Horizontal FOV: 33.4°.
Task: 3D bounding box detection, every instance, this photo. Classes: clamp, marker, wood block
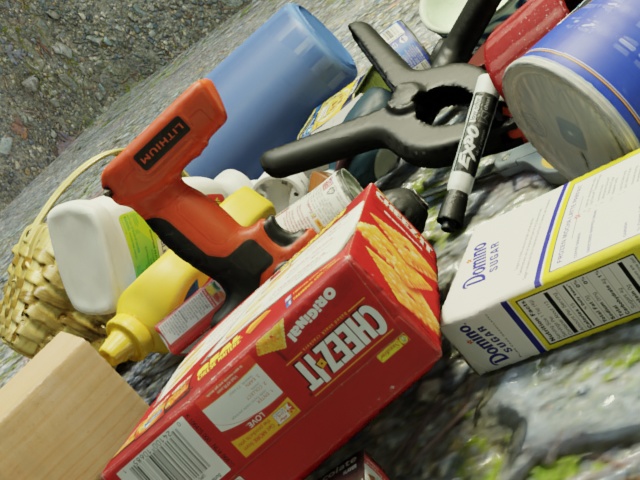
[{"bbox_3d":[0.119,-0.164,0.924,0.172,0.039,0.120,-59,-7,26],"label":"clamp"},{"bbox_3d":[0.105,-0.060,0.746,0.020,0.020,0.121,-13,54,57],"label":"marker"},{"bbox_3d":[0.061,-0.094,0.824,0.210,0.036,0.164,21,67,39],"label":"clamp"},{"bbox_3d":[-0.233,0.175,0.811,0.206,0.090,0.091,-46,18,-19],"label":"wood block"}]

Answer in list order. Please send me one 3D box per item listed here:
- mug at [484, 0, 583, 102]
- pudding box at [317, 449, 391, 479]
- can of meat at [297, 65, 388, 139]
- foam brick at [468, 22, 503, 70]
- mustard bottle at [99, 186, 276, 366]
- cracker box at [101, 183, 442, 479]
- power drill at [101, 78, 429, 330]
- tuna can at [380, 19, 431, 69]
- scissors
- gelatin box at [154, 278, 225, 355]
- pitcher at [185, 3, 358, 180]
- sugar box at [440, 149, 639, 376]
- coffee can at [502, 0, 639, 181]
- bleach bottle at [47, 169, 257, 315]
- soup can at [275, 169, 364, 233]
[{"bbox_3d":[0.162,-0.128,0.732,0.082,0.093,0.117,-39,1,44],"label":"mug"},{"bbox_3d":[-0.014,0.156,0.476,0.113,0.039,0.090,-35,16,13],"label":"pudding box"},{"bbox_3d":[0.030,-0.117,1.059,0.084,0.057,0.102,-31,18,33],"label":"can of meat"},{"bbox_3d":[0.159,-0.141,0.856,0.053,0.051,0.078,-17,28,50],"label":"foam brick"},{"bbox_3d":[-0.112,0.039,0.888,0.191,0.058,0.096,-44,-17,-38],"label":"mustard bottle"},{"bbox_3d":[-0.013,0.061,0.586,0.164,0.072,0.213,-42,4,12],"label":"cracker box"},{"bbox_3d":[-0.043,-0.019,0.739,0.184,0.187,0.057,-42,3,0],"label":"power drill"},{"bbox_3d":[0.087,-0.166,1.011,0.034,0.086,0.086,-36,17,6],"label":"tuna can"},{"bbox_3d":[0.133,-0.046,0.727,0.202,0.016,0.096,-28,20,34],"label":"scissors"},{"bbox_3d":[-0.077,0.055,0.822,0.073,0.030,0.089,-39,-14,9],"label":"gelatin box"},{"bbox_3d":[-0.080,-0.141,1.162,0.243,0.149,0.144,-43,-20,15],"label":"pitcher"},{"bbox_3d":[0.147,0.000,0.529,0.177,0.048,0.093,-30,19,39],"label":"sugar box"},{"bbox_3d":[0.189,-0.104,0.606,0.140,0.102,0.103,-42,17,-10],"label":"coffee can"},{"bbox_3d":[-0.130,-0.018,0.977,0.068,0.102,0.250,-3,16,35],"label":"bleach bottle"},{"bbox_3d":[-0.005,0.001,0.808,0.102,0.068,0.068,-35,17,13],"label":"soup can"}]
